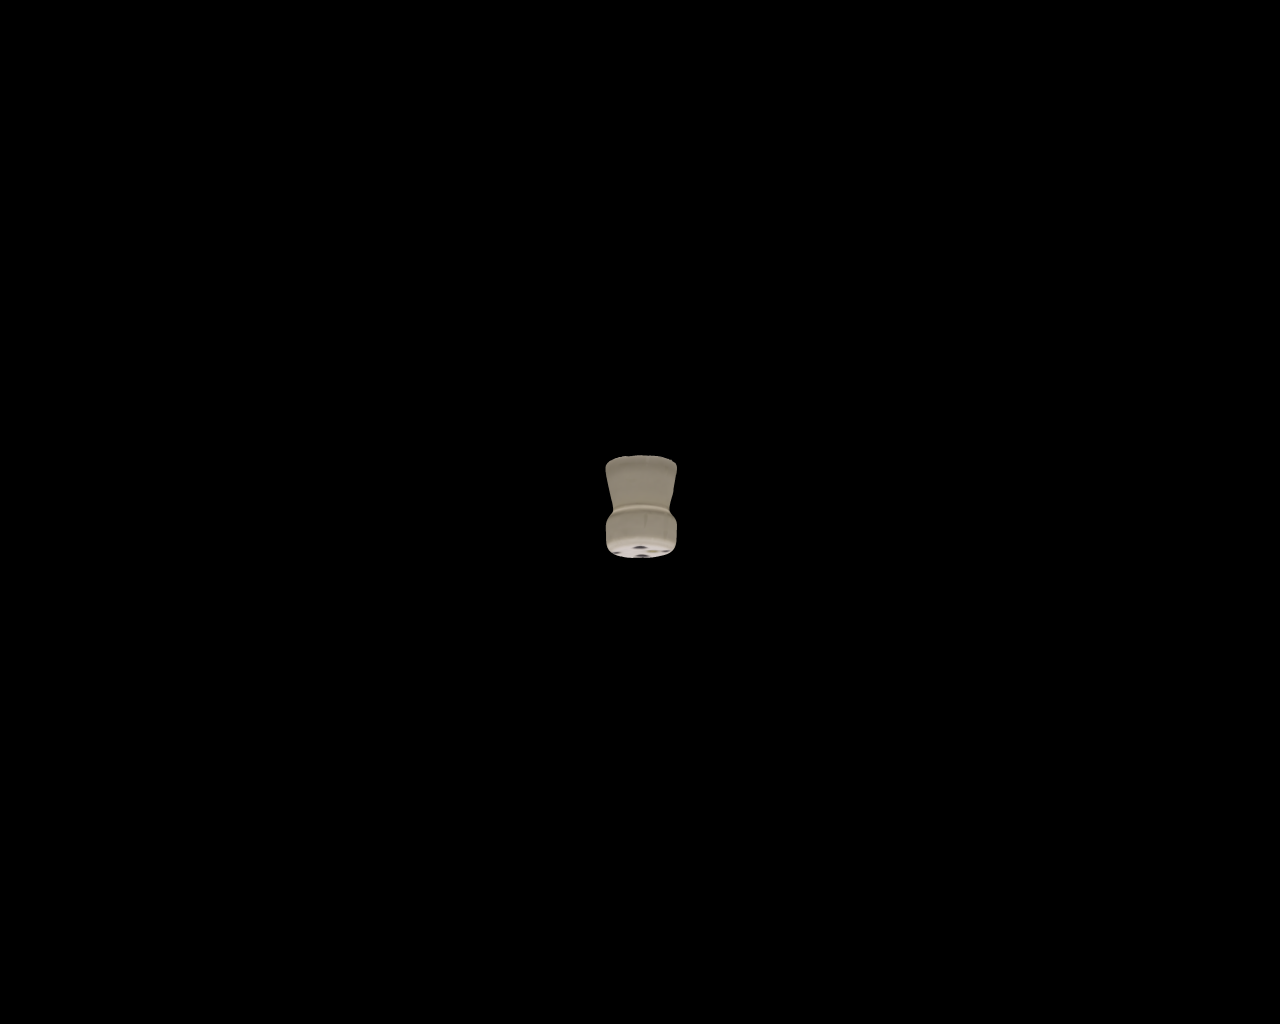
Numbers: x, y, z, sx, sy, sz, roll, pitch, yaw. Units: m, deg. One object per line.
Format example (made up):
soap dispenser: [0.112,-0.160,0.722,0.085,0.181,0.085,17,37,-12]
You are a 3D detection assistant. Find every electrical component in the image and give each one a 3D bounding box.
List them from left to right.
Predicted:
electrical component: [0.001,-0.003,0.650,0.045,0.055,0.045,0,-15,0]
